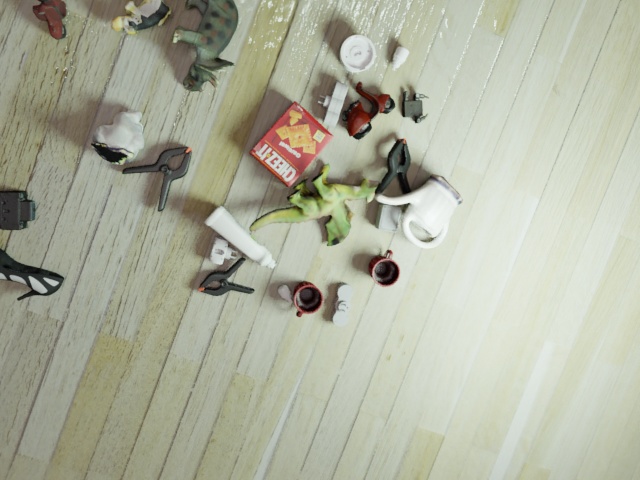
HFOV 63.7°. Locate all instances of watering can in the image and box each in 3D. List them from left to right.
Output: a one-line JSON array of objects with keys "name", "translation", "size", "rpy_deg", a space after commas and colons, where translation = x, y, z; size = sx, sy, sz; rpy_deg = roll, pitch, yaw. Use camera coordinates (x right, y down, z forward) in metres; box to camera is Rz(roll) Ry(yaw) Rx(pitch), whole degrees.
[{"name": "watering can", "translation": [0.322, -0.111, 1.611], "size": [0.342, 0.105, 0.225], "rpy_deg": [40, 84, -38]}]

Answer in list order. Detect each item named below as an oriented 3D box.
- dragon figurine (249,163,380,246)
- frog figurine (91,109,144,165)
[{"name": "dragon figurine", "translation": [0.005, -0.081, 1.608], "size": [0.411, 0.123, 0.240], "rpy_deg": [-38, 109, -3]}, {"name": "frog figurine", "translation": [-0.584, -0.307, 1.508], "size": [0.137, 0.120, 0.163], "rpy_deg": [8, 60, -1]}]
